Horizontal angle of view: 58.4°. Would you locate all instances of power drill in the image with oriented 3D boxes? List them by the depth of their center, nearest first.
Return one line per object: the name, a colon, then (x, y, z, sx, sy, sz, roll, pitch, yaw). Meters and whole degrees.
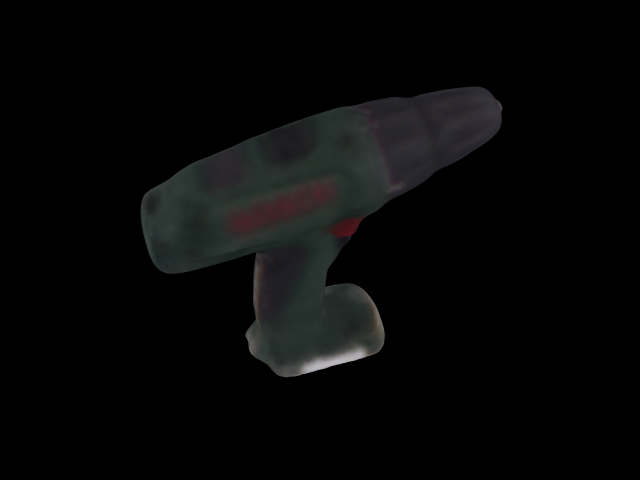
power drill: (0.004, 0.001, 0.400, 0.230, 0.208, 0.075, -13, 47, -12)
